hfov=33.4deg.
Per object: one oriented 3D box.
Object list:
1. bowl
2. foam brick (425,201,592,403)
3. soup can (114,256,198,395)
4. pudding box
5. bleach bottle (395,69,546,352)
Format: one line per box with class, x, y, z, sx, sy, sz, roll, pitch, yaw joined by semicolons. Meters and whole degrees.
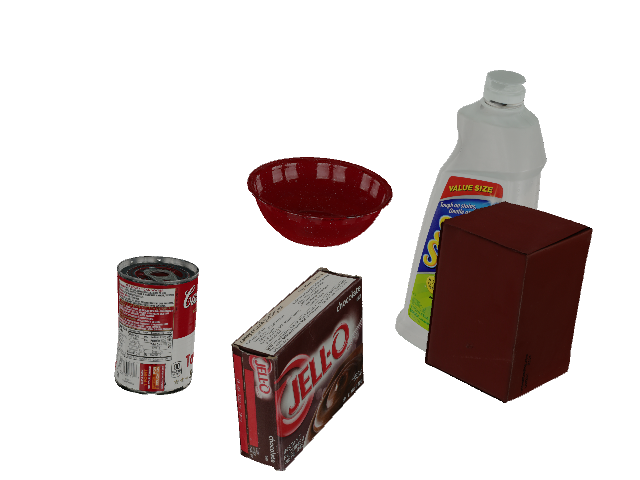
bowl;-0.003;-0.038;1.188;0.162;0.055;0.162;5;27;-3
foam brick;0.088;0.027;0.508;0.052;0.078;0.051;-16;30;-41
soup can;-0.140;0.072;0.902;0.068;0.102;0.068;5;16;-2
pudding box;-0.012;0.083;0.709;0.039;0.090;0.113;14;33;25
bleach bottle;0.124;-0.018;0.866;0.103;0.251;0.067;29;39;35
